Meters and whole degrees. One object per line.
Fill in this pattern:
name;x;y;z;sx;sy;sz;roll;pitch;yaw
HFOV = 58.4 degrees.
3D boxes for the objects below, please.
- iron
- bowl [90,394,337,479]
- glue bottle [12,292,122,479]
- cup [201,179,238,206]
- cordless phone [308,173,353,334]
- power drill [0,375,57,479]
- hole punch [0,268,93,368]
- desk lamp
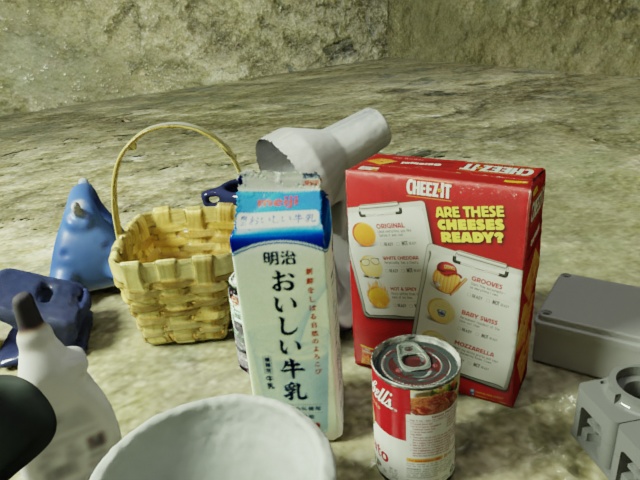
iron;-0.331;-0.021;0.821;0.119;0.141;0.257;-11;25;-17
bowl;-0.070;0.187;0.392;0.167;0.075;0.167;-3;24;2
glue bottle;-0.208;0.118;0.447;0.078;0.173;0.037;-17;27;-28
cup;-0.122;-0.041;0.895;0.118;0.095;0.091;-5;24;-4
cordless phone;0.006;0.002;0.664;0.094;0.185;0.148;3;25;16
power drill;-0.212;0.179;0.263;0.075;0.208;0.230;5;25;20
hole punch;-0.318;0.078;0.656;0.101;0.091;0.108;-9;24;-13
desk lamp;0.025;-0.062;0.771;0.204;0.214;0.117;-18;27;-29
